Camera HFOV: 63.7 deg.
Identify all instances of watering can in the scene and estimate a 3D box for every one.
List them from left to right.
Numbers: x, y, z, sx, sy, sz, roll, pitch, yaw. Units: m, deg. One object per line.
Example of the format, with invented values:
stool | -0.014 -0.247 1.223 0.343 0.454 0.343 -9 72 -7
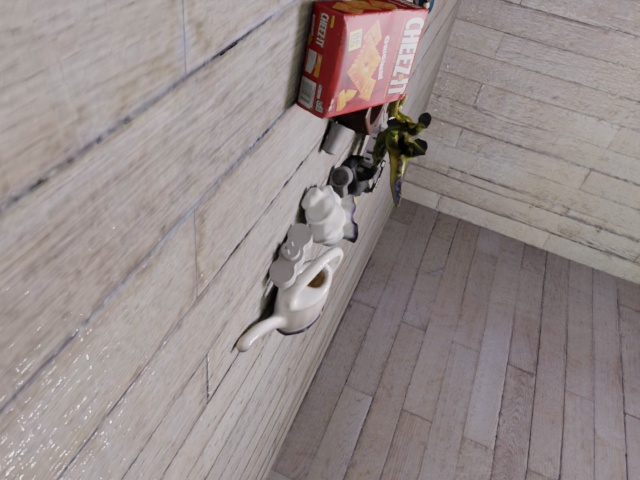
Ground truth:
watering can | -0.067 0.150 1.165 0.105 0.353 0.219 38 -31 15

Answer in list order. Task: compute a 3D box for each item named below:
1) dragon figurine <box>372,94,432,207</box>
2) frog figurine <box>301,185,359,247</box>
dragon figurine | 0.208 -0.259 1.476 0.122 0.416 0.240 17 -17 -9
frog figurine | 0.004 -0.058 1.160 0.159 0.138 0.123 13 -2 -44
